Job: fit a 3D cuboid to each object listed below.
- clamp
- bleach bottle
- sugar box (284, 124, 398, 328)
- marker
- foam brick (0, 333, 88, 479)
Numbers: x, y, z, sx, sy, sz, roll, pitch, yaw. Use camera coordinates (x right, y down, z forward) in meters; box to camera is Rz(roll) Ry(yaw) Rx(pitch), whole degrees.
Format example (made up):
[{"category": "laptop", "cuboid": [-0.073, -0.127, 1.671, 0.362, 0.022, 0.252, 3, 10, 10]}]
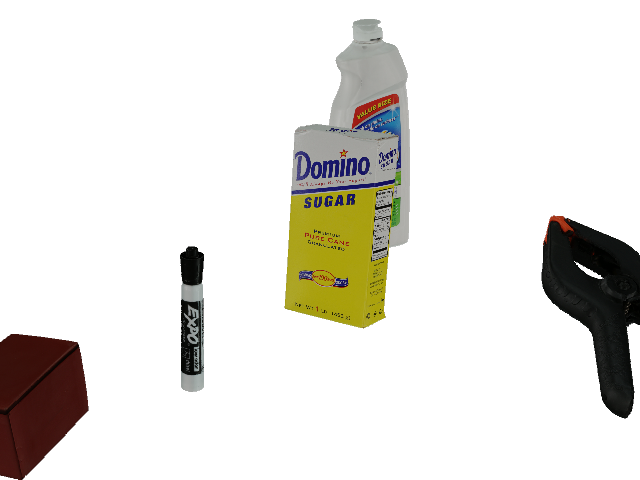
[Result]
[{"category": "clamp", "cuboid": [0.217, 0.045, 0.737, 0.120, 0.039, 0.171, -3, 45, -20]}, {"category": "bleach bottle", "cuboid": [0.046, -0.114, 1.167, 0.102, 0.251, 0.068, -8, 25, -9]}, {"category": "sugar box", "cuboid": [0.018, -0.015, 0.990, 0.093, 0.176, 0.048, 11, 17, 31]}, {"category": "marker", "cuboid": [-0.102, 0.062, 0.845, 0.020, 0.121, 0.020, 2, 21, -1]}, {"category": "foam brick", "cuboid": [-0.189, 0.101, 0.664, 0.053, 0.051, 0.078, 7, 28, 21]}]
